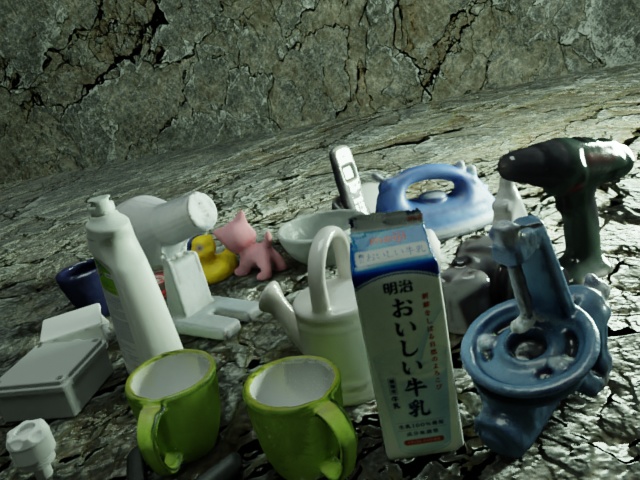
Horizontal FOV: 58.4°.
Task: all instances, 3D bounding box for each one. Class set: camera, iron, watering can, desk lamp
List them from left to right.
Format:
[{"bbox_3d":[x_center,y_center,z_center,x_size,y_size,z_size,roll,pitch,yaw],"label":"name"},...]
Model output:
[{"bbox_3d":[-0.210,0.030,0.882,0.202,0.214,0.118,1,23,32],"label":"desk lamp"},{"bbox_3d":[0.012,0.080,0.647,0.172,0.194,0.101,-9,20,6],"label":"watering can"},{"bbox_3d":[0.215,-0.081,1.061,0.258,0.141,0.118,-14,20,-7],"label":"iron"},{"bbox_3d":[0.236,0.053,0.737,0.136,0.101,0.143,7,27,43],"label":"camera"}]

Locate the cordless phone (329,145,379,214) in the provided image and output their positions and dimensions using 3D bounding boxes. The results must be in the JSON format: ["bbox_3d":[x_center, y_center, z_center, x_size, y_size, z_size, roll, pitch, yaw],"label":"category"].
[{"bbox_3d":[0.083,-0.106,1.140,0.093,0.185,0.148,6,26,40],"label":"cordless phone"}]

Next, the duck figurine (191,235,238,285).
[{"bbox_3d":[-0.207,0.030,1.071,0.105,0.086,0.077,-26,24,-36],"label":"duck figurine"}]

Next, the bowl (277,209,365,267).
[{"bbox_3d":[0.010,0.004,1.041,0.167,0.075,0.167,-10,19,4],"label":"bowl"}]

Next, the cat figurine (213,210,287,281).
[{"bbox_3d":[-0.131,0.005,1.050,0.127,0.118,0.067,5,25,39],"label":"cat figurine"}]

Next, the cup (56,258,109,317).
[{"bbox_3d":[-0.391,0.085,1.008,0.118,0.095,0.091,-27,25,-38],"label":"cup"}]

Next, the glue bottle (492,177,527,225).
[{"bbox_3d":[0.283,-0.039,0.857,0.037,0.173,0.078,8,27,43],"label":"glue bottle"}]

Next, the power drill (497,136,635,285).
[{"bbox_3d":[0.339,-0.043,0.784,0.230,0.209,0.075,-21,22,-25],"label":"power drill"}]

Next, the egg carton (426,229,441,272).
[{"bbox_3d":[0.135,0.034,0.894,0.107,0.069,0.150,-7,20,12],"label":"egg carton"}]

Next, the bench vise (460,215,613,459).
[{"bbox_3d":[0.203,0.064,0.544,0.121,0.220,0.208,1,23,32],"label":"bench vise"}]

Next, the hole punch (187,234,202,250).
[{"bbox_3d":[-0.301,0.003,1.193,0.101,0.091,0.109,-7,20,13],"label":"hole punch"}]
